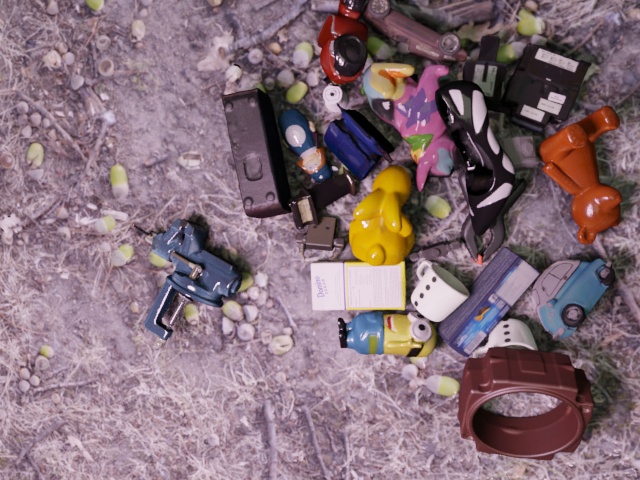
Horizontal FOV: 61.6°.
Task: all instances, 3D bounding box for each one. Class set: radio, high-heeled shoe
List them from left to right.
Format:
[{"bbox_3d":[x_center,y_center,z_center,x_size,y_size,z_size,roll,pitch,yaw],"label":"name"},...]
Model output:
[{"bbox_3d":[-0.112,-0.155,0.985,0.073,0.131,0.229,-13,92,8],"label":"radio"},{"bbox_3d":[0.241,-0.131,0.885,0.145,0.086,0.248,4,99,-20],"label":"high-heeled shoe"}]

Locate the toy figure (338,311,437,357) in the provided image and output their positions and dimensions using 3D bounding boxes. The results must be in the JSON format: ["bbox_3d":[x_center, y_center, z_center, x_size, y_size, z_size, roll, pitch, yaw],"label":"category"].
[{"bbox_3d":[0.124,0.175,0.994,0.180,0.089,0.082,-3,62,6],"label":"toy figure"}]

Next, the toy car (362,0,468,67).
[{"bbox_3d":[0.165,-0.360,0.949,0.202,0.089,0.053,31,93,4],"label":"toy car"}]

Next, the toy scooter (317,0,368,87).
[{"bbox_3d":[0.033,-0.341,0.943,0.075,0.135,0.184,12,73,-21],"label":"toy scooter"}]

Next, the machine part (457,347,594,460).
[{"bbox_3d":[0.346,0.285,0.924,0.201,0.087,0.201,4,127,8],"label":"machine part"}]

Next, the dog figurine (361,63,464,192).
[{"bbox_3d":[0.164,-0.197,0.954,0.192,0.108,0.219,4,97,7],"label":"dog figurine"}]

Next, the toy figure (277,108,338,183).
[{"bbox_3d":[-0.026,-0.170,1.011,0.064,0.058,0.154,-30,91,47],"label":"toy figure"}]

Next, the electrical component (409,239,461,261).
[{"bbox_3d":[0.209,0.020,0.981,0.094,0.063,0.021,-18,91,11],"label":"electrical component"}]

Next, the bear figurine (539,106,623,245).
[{"bbox_3d":[0.458,-0.102,0.904,0.120,0.132,0.196,-24,83,-18],"label":"bear figurine"}]

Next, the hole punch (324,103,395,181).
[{"bbox_3d":[0.063,-0.170,0.970,0.092,0.116,0.142,-42,86,17],"label":"hole punch"}]

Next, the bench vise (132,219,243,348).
[{"bbox_3d":[-0.275,0.087,1.033,0.224,0.129,0.240,28,90,4],"label":"bench vise"}]

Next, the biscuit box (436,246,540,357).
[{"bbox_3d":[0.298,0.112,0.967,0.059,0.063,0.202,35,99,-20],"label":"biscuit box"}]

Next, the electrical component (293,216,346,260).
[{"bbox_3d":[-0.001,-0.004,1.025,0.102,0.045,0.078,0,65,6],"label":"electrical component"}]

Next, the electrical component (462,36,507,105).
[{"bbox_3d":[0.290,-0.295,0.955,0.075,0.048,0.119,4,94,8],"label":"electrical component"}]

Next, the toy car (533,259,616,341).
[{"bbox_3d":[0.429,0.089,0.936,0.103,0.109,0.161,36,89,23],"label":"toy car"}]

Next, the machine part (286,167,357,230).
[{"bbox_3d":[0.006,-0.078,0.994,0.139,0.039,0.084,-32,130,-13],"label":"machine part"}]

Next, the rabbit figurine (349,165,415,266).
[{"bbox_3d":[0.108,-0.048,0.944,0.122,0.162,0.173,19,102,17],"label":"rabbit figurine"}]

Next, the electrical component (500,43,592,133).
[{"bbox_3d":[0.386,-0.260,0.939,0.115,0.058,0.134,25,98,8],"label":"electrical component"}]
